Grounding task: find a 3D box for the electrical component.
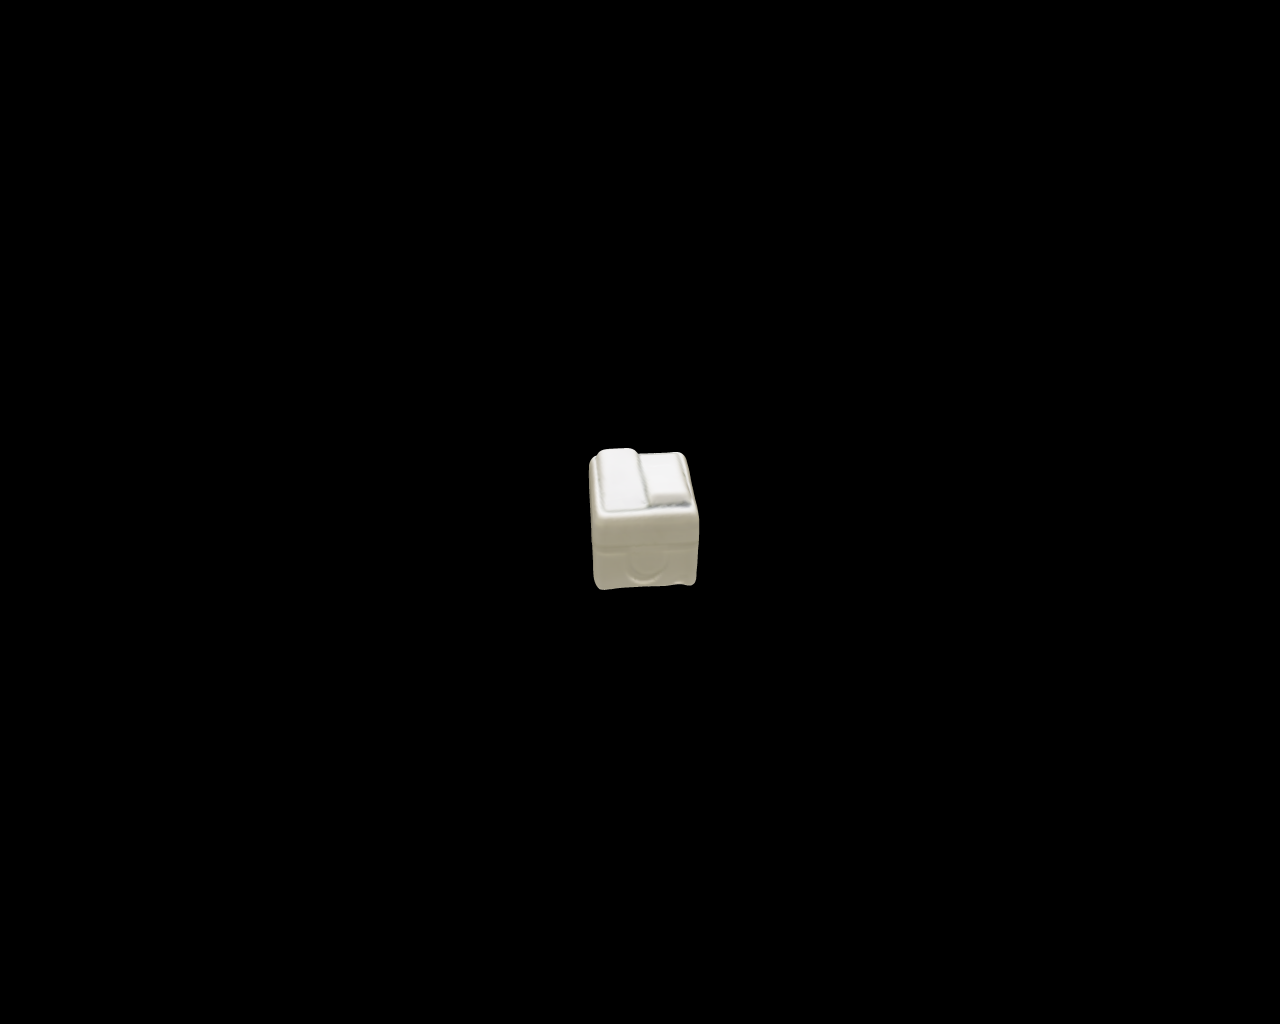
[{"bbox_3d":[0.001,-0.003,0.650,0.062,0.061,0.096,-2,31,-3],"label":"electrical component"}]
